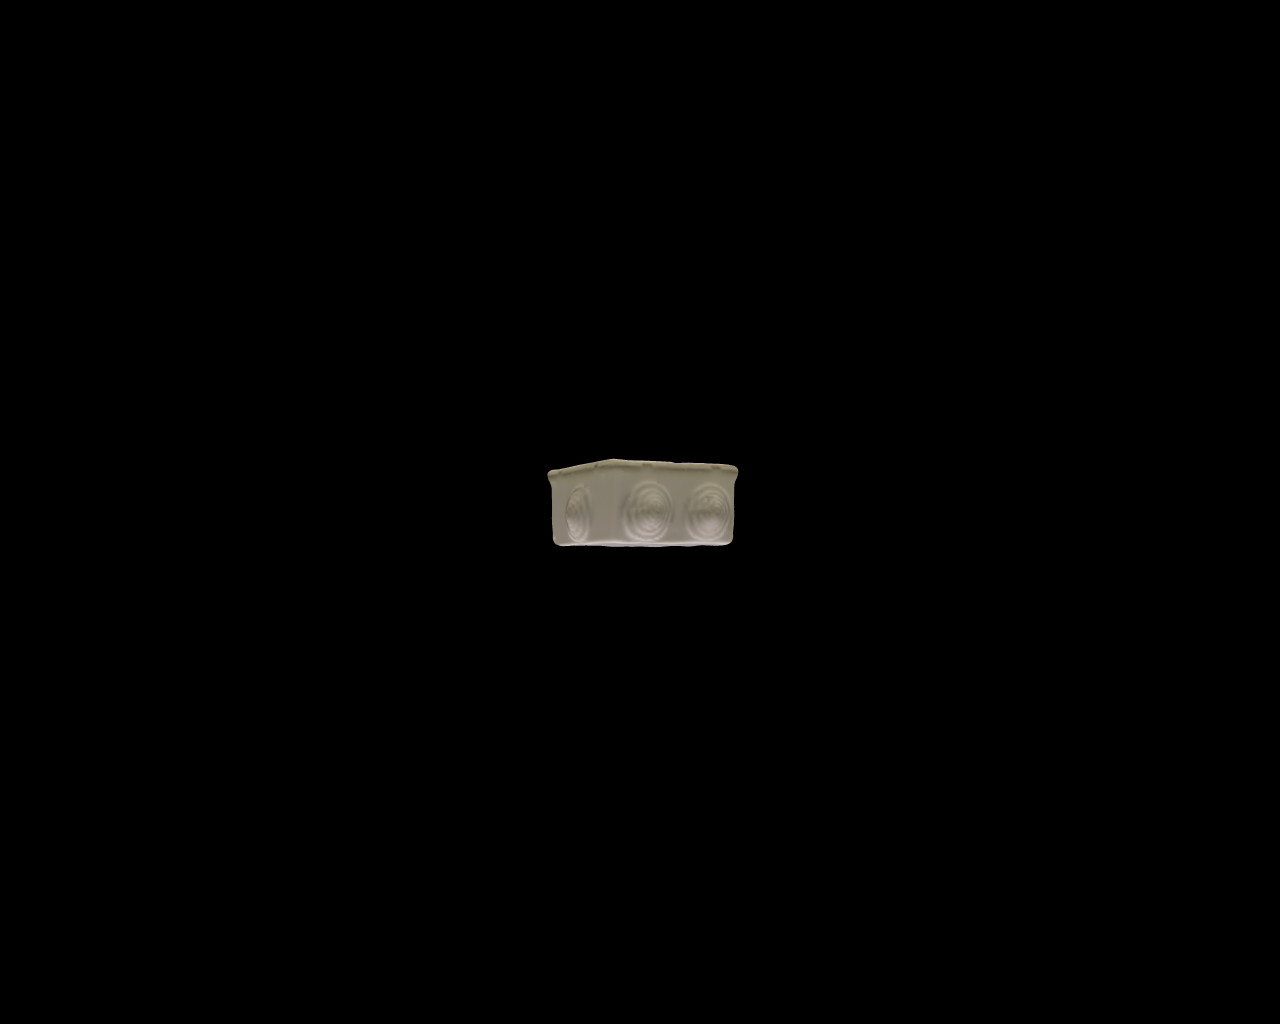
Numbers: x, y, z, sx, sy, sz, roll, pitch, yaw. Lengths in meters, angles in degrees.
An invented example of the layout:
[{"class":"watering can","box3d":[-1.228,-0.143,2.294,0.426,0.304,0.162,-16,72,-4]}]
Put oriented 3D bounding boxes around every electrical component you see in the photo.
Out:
[{"class":"electrical component","box3d":[0.001,-0.003,0.650,0.100,0.048,0.099,2,-3,-31]}]
